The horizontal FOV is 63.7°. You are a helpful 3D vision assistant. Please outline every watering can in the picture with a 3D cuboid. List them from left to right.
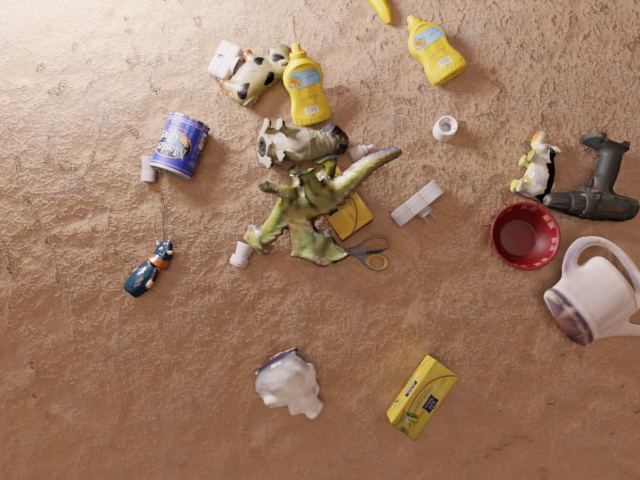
[{"bbox_3d":[0.657,0.162,1.174,0.225,0.104,0.347,-35,91,-3],"label":"watering can"}]

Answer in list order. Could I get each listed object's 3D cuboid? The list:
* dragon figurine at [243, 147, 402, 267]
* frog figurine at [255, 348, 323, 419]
[{"bbox_3d":[0.004,-0.059,1.179,0.409,0.124,0.240,-10,105,14],"label":"dragon figurine"},{"bbox_3d":[-0.065,0.336,1.162,0.138,0.120,0.161,-28,70,-21],"label":"frog figurine"}]
